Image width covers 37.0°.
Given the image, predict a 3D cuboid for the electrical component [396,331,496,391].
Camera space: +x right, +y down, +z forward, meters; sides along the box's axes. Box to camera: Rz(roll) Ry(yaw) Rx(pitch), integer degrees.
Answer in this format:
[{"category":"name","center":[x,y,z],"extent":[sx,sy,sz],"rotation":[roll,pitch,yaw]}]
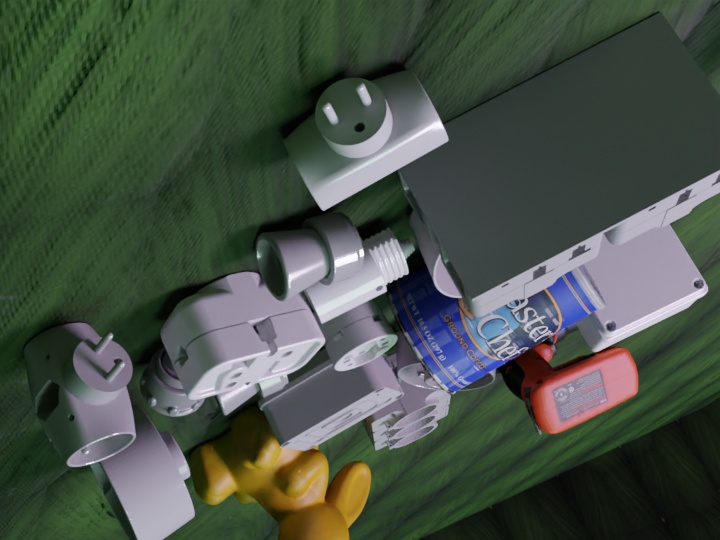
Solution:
[{"category":"electrical component","center":[0.081,0.075,0.997],"extent":[0.099,0.064,0.099],"rotation":[4,158,2]}]

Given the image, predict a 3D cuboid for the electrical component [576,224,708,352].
[{"category":"electrical component","center":[0.234,0.001,0.964],"extent":[0.109,0.108,0.056],"rotation":[-24,163,-10]}]

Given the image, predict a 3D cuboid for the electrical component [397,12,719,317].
[{"category":"electrical component","center":[0.128,-0.061,0.663],"extent":[0.186,0.105,0.060],"rotation":[-27,161,-1]}]

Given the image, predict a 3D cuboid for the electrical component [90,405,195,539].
[{"category":"electrical component","center":[-0.167,0.156,0.831],"extent":[0.060,0.108,0.108],"rotation":[-27,162,-21]}]

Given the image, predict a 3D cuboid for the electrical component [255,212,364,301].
[{"category":"electrical component","center":[-0.032,-0.009,0.675],"extent":[0.055,0.045,0.045],"rotation":[-19,159,-25]}]

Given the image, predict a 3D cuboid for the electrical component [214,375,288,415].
[{"category":"electrical component","center":[-0.089,0.081,0.830],"extent":[0.055,0.045,0.045],"rotation":[-24,161,-12]}]

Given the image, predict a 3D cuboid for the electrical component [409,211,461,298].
[{"category":"electrical component","center":[0.086,-0.031,0.748],"extent":[0.099,0.064,0.099],"rotation":[-25,161,-9]}]

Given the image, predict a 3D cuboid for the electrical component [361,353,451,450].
[{"category":"electrical component","center":[0.045,0.137,1.131],"extent":[0.089,0.061,0.150],"rotation":[-25,161,-7]}]

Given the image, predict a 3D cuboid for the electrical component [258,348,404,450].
[{"category":"electrical component","center":[-0.027,0.110,0.970],"extent":[0.113,0.057,0.078],"rotation":[-31,161,10]}]

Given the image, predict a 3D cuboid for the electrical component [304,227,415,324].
[{"category":"electrical component","center":[0.000,0.000,0.744],"extent":[0.081,0.043,0.043],"rotation":[-26,161,-5]}]

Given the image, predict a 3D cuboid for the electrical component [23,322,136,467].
[{"category":"electrical component","center":[-0.161,0.066,0.643],"extent":[0.043,0.077,0.079],"rotation":[-9,153,-43]}]

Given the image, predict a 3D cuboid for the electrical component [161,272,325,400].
[{"category":"electrical component","center":[-0.080,0.041,0.716],"extent":[0.095,0.059,0.053],"rotation":[-12,156,-38]}]

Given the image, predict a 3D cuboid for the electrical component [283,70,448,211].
[{"category":"electrical component","center":[-0.001,-0.073,0.553],"extent":[0.077,0.043,0.079],"rotation":[-29,160,3]}]

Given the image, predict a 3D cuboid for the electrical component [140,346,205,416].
[{"category":"electrical component","center":[-0.126,0.070,0.753],"extent":[0.048,0.048,0.062],"rotation":[-16,151,-32]}]

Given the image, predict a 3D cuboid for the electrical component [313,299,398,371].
[{"category":"electrical component","center":[-0.005,0.046,0.848],"extent":[0.055,0.047,0.055],"rotation":[-25,161,-9]}]
